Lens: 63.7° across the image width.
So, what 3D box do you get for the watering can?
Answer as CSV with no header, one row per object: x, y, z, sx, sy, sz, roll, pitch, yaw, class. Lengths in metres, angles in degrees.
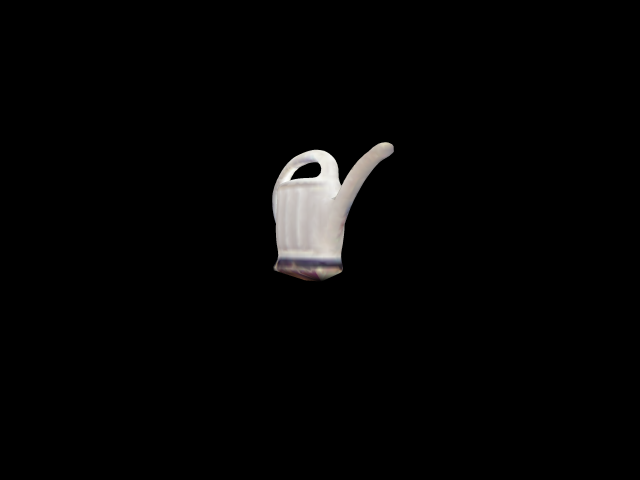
0.003,-0.043,0.850,0.104,0.225,0.347,2,-2,-31,watering can
